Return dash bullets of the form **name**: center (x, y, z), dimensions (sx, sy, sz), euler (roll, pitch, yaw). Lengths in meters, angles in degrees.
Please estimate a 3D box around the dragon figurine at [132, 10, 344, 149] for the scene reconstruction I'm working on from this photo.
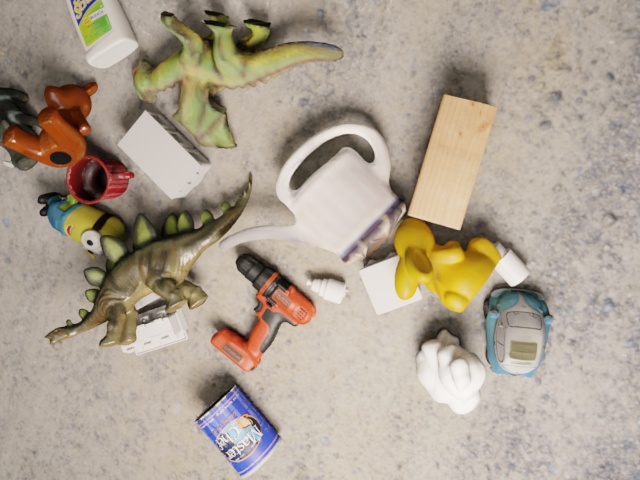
- **dragon figurine**: center (-0.175, -0.286, 0.956), dimensions (0.411, 0.124, 0.238), euler (18, 117, 11)

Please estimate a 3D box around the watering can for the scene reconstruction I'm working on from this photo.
- **watering can**: center (0.003, -0.046, 0.917), dimensions (0.347, 0.104, 0.225), euler (-45, 87, 4)

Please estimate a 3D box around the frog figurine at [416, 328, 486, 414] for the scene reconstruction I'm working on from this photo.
- **frog figurine**: center (0.224, 0.235, 0.880), dimensions (0.122, 0.160, 0.137), euler (-23, 92, 15)
